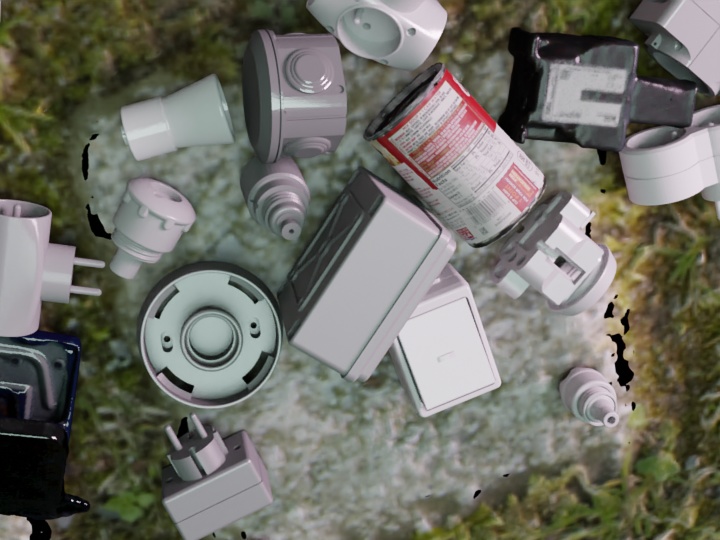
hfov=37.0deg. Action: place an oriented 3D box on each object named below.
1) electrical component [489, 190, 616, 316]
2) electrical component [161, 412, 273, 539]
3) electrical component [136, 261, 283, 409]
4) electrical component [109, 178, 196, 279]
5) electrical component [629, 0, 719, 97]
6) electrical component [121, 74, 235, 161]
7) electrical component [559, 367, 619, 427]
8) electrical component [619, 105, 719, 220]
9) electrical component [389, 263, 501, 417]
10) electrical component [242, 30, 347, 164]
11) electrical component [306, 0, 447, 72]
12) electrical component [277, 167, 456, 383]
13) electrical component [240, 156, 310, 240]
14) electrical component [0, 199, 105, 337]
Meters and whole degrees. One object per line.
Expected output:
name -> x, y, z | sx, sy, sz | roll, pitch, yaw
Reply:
electrical component -> 0.136, -0.006, 0.731 | 0.057, 0.058, 0.078 | 38, 97, -16
electrical component -> -0.106, 0.133, 0.733 | 0.066, 0.047, 0.076 | -26, 110, -2
electrical component -> -0.098, 0.044, 0.711 | 0.099, 0.064, 0.099 | -1, 94, -9
electrical component -> -0.137, -0.024, 0.681 | 0.048, 0.048, 0.062 | 28, 107, -18
electrical component -> 0.229, -0.152, 0.706 | 0.089, 0.050, 0.055 | 34, 98, -19
electrical component -> -0.115, -0.092, 0.665 | 0.065, 0.044, 0.044 | -15, 109, -1
electrical component -> 0.167, 0.094, 0.766 | 0.035, 0.061, 0.035 | -3, 108, -10
electrical component -> 0.249, -0.071, 0.735 | 0.138, 0.052, 0.073 | -20, 110, -5
electrical component -> 0.050, 0.042, 0.727 | 0.062, 0.061, 0.096 | -22, 110, -4
electrical component -> -0.041, -0.106, 0.654 | 0.051, 0.080, 0.080 | -5, 108, -15
electrical component -> 0.019, -0.168, 0.651 | 0.077, 0.044, 0.079 | 28, 142, -18
electrical component -> 0.000, 0.000, 0.680 | 0.056, 0.108, 0.108 | 31, 99, -16
electrical component -> -0.051, -0.043, 0.676 | 0.040, 0.078, 0.040 | -8, 123, -12
electrical component -> -0.202, 0.001, 0.675 | 0.079, 0.043, 0.077 | 7, 106, -14
